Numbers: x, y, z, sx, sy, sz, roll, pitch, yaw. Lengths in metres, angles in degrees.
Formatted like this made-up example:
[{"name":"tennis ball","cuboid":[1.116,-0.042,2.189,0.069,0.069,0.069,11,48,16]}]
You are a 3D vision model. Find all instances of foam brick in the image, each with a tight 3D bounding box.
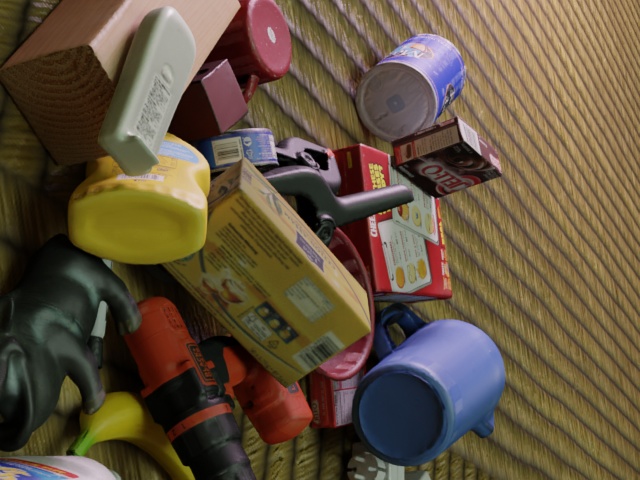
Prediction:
[{"name":"foam brick","cuboid":[-0.112,-0.117,0.914,0.053,0.078,0.051,-52,129,-54]}]

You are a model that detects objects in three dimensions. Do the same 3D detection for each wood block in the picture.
[{"name":"wood block","cuboid":[-0.151,-0.160,0.842,0.090,0.090,0.206,62,33,-32]}]

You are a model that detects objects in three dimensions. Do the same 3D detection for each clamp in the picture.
[{"name":"clamp","cuboid":[-0.006,0.001,0.978,0.209,0.036,0.164,20,88,-44]},{"name":"clamp","cuboid":[-0.016,-0.061,1.078,0.120,0.039,0.171,54,27,10]}]

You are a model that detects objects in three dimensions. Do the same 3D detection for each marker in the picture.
[{"name":"marker","cuboid":[-0.171,0.044,0.819,0.020,0.020,0.121,33,54,-55]}]

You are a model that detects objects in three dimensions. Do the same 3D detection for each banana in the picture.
[{"name":"banana","cuboid":[-0.132,0.164,0.841,0.197,0.037,0.069,42,56,-50]}]

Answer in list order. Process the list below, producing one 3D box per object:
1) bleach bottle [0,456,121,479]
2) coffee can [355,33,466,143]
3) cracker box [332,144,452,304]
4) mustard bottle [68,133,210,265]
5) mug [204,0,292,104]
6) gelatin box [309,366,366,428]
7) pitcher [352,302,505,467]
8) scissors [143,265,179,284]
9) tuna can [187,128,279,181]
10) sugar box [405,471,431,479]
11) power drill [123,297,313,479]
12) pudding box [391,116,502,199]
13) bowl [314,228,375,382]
[{"name":"bleach bottle","cuboid":[-0.208,0.163,0.651,0.250,0.103,0.068,16,82,-67]},{"name":"coffee can","cuboid":[0.116,-0.192,1.337,0.140,0.103,0.103,-47,123,-56]},{"name":"cracker box","cuboid":[0.075,-0.011,1.242,0.213,0.072,0.164,9,72,-60]},{"name":"mustard bottle","cuboid":[-0.133,-0.043,0.820,0.191,0.096,0.058,-101,-167,-67]},{"name":"mug","cuboid":[-0.080,-0.170,0.984,0.093,0.082,0.117,40,48,-51]},{"name":"gelatin box","cuboid":[0.019,0.160,1.131,0.089,0.030,0.073,7,77,-62]},{"name":"pitcher","cuboid":[0.112,0.158,1.170,0.242,0.149,0.145,-9,109,-71]},{"name":"scissors","cuboid":[-0.087,0.040,0.933,0.201,0.016,0.096,53,45,-17]},{"name":"tuna can","cuboid":[-0.081,-0.075,0.951,0.086,0.086,0.034,-8,87,-62]},{"name":"sugar box","cuboid":[0.086,0.335,1.188,0.176,0.048,0.093,-30,108,-59]},{"name":"power drill","cuboid":[-0.072,0.134,0.870,0.184,0.057,0.187,63,15,16]},{"name":"pudding box","cuboid":[0.147,-0.093,1.235,0.113,0.090,0.039,33,45,-51]},{"name":"bowl","cuboid":[-0.009,0.064,1.069,0.161,0.055,0.162,26,58,-51]}]
